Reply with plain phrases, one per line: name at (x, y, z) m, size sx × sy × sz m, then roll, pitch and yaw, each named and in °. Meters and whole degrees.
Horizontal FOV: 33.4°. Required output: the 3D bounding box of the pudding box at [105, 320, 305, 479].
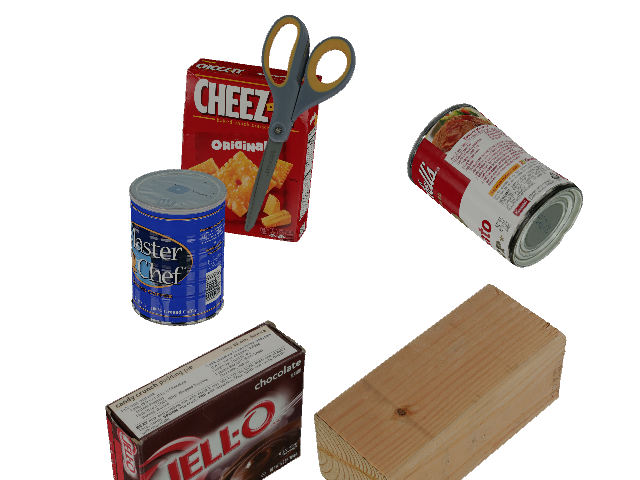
pudding box at (-0.062, 0.107, 0.597) m, size 0.113 × 0.090 × 0.039 m, roll -28°, pitch 49°, yaw -33°

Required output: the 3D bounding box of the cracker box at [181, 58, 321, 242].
cracker box at (-0.093, -0.114, 1.377) m, size 0.164 × 0.214 × 0.072 m, roll 9°, pitch 23°, yaw 7°

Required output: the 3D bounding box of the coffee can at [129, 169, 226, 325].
coffee can at (-0.154, 0.007, 1.157) m, size 0.103 × 0.140 × 0.103 m, roll 3°, pitch 27°, yaw -2°

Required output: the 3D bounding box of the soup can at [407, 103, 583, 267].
soup can at (0.118, -0.038, 0.723) m, size 0.068 × 0.069 × 0.102 m, roll 0°, pitch 36°, yaw -50°

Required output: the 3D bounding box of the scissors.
scissors at (-0.018, -0.107, 0.979) m, size 0.096 × 0.202 × 0.016 m, roll 2°, pitch -3°, yaw 10°

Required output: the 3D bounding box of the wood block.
wood block at (0.103, 0.139, 0.902) m, size 0.205 × 0.090 × 0.091 m, roll -33°, pitch 50°, yaw -25°
